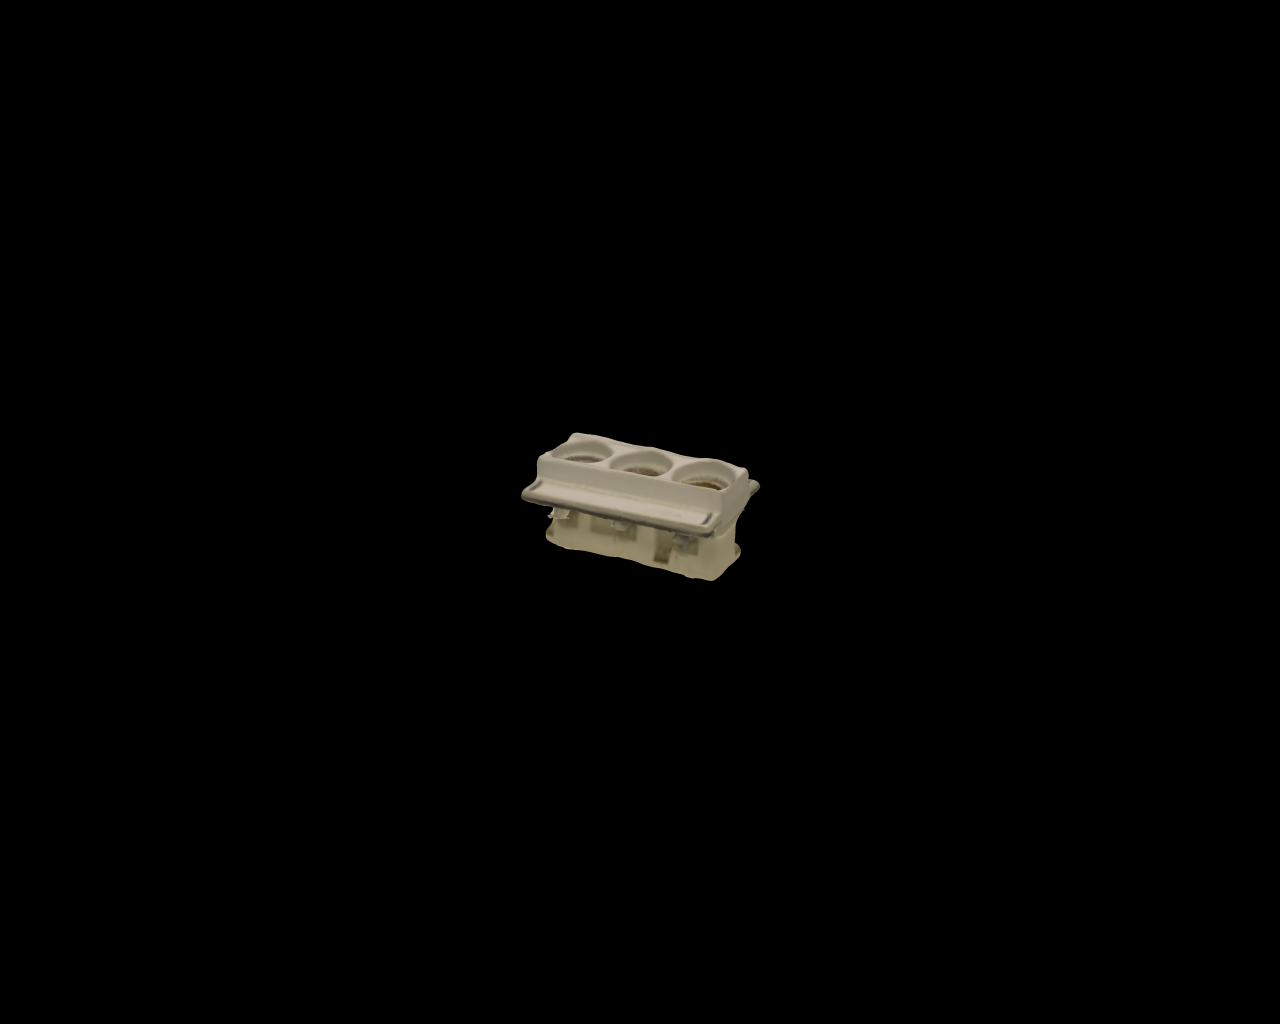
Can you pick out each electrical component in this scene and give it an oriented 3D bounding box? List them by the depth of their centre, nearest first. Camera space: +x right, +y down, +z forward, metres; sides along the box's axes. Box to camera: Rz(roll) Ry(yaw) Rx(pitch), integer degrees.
[{"bbox_3d":[0.001,-0.003,0.650,0.121,0.063,0.079,12,28,25],"label":"electrical component"}]
